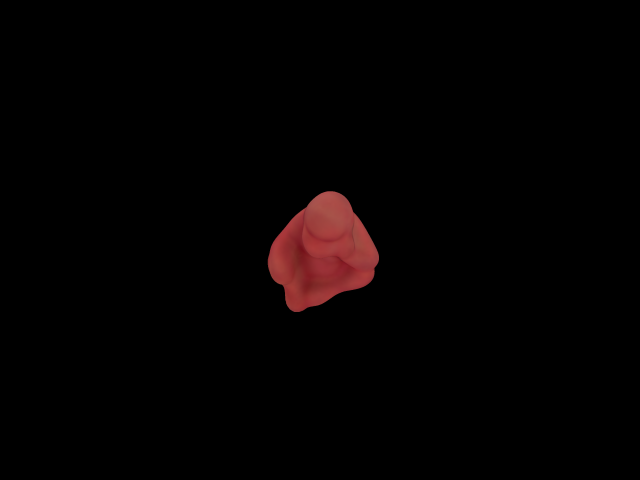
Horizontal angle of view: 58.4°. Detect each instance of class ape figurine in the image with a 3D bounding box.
[{"bbox_3d":[0.004,0.001,0.400,0.077,0.092,0.076,15,58,10],"label":"ape figurine"}]
